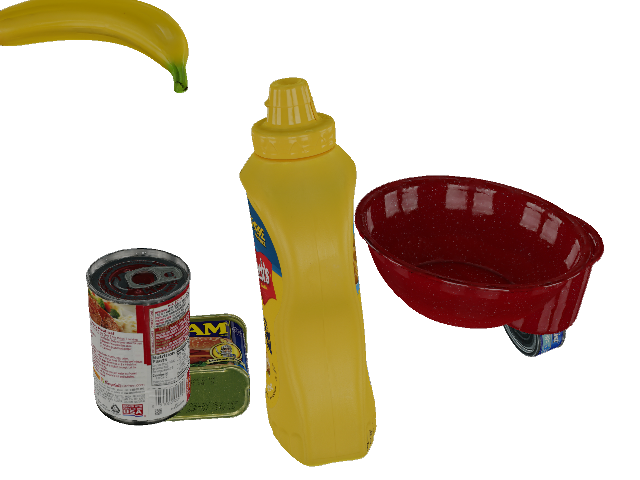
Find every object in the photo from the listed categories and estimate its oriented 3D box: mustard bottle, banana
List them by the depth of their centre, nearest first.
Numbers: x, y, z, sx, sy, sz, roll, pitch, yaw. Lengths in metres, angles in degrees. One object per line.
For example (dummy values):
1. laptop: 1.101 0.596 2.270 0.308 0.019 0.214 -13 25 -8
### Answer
1. mustard bottle: -0.007 0.012 0.547 0.058 0.192 0.096 -7 23 -6
2. banana: -0.183 -0.170 0.861 0.198 0.069 0.037 14 -39 18

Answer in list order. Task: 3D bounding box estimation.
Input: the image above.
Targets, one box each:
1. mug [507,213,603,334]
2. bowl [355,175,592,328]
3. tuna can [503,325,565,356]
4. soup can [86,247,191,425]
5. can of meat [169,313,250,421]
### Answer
1. mug: 0.189 0.023 0.954 0.093 0.081 0.117 -16 41 -28
2. bowl: 0.101 0.013 0.736 0.162 0.055 0.162 4 29 -3
3. tuna can: 0.225 0.081 1.148 0.033 0.086 0.086 -20 5 -15
4. soup can: -0.122 0.066 0.725 0.068 0.102 0.068 2 29 -2
5. can of meat: -0.112 0.111 0.927 0.102 0.057 0.084 -3 28 -6
